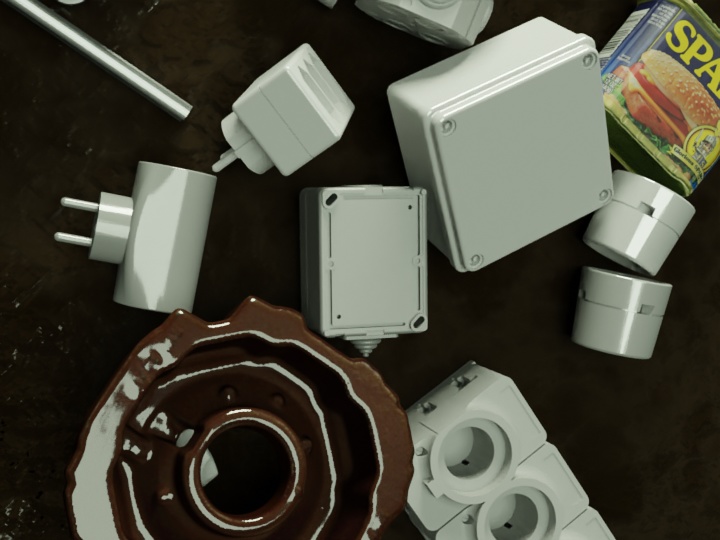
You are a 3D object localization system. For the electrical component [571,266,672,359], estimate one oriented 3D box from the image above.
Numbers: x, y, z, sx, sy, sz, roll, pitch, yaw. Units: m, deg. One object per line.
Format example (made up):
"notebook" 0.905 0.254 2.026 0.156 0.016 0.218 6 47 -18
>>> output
"electrical component" 0.160 0.026 0.664 0.055 0.055 0.047 10 95 -17

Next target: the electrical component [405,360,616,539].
"electrical component" 0.083 0.143 0.646 0.089 0.062 0.150 -36 103 -11

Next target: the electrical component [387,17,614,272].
"electrical component" 0.082 -0.071 0.613 0.109 0.056 0.108 -26 127 -13

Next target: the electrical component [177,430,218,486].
"electrical component" -0.114 0.110 0.594 0.062 0.043 0.043 -28 102 -12

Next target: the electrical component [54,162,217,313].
"electrical component" -0.123 -0.020 0.581 0.079 0.043 0.077 11 91 -17

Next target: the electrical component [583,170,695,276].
"electrical component" 0.170 -0.028 0.663 0.055 0.055 0.047 29 90 -17

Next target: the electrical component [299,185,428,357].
"electrical component" 0.000 0.000 0.610 0.062 0.061 0.096 -2 95 -17

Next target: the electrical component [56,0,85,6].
"electrical component" -0.157 -0.202 0.549 0.078 0.057 0.113 -41 104 -10

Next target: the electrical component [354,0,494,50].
"electrical component" 0.039 -0.160 0.600 0.080 0.080 0.051 21 93 -17

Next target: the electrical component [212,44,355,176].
"electrical component" -0.050 -0.079 0.591 0.077 0.065 0.047 -33 105 18
